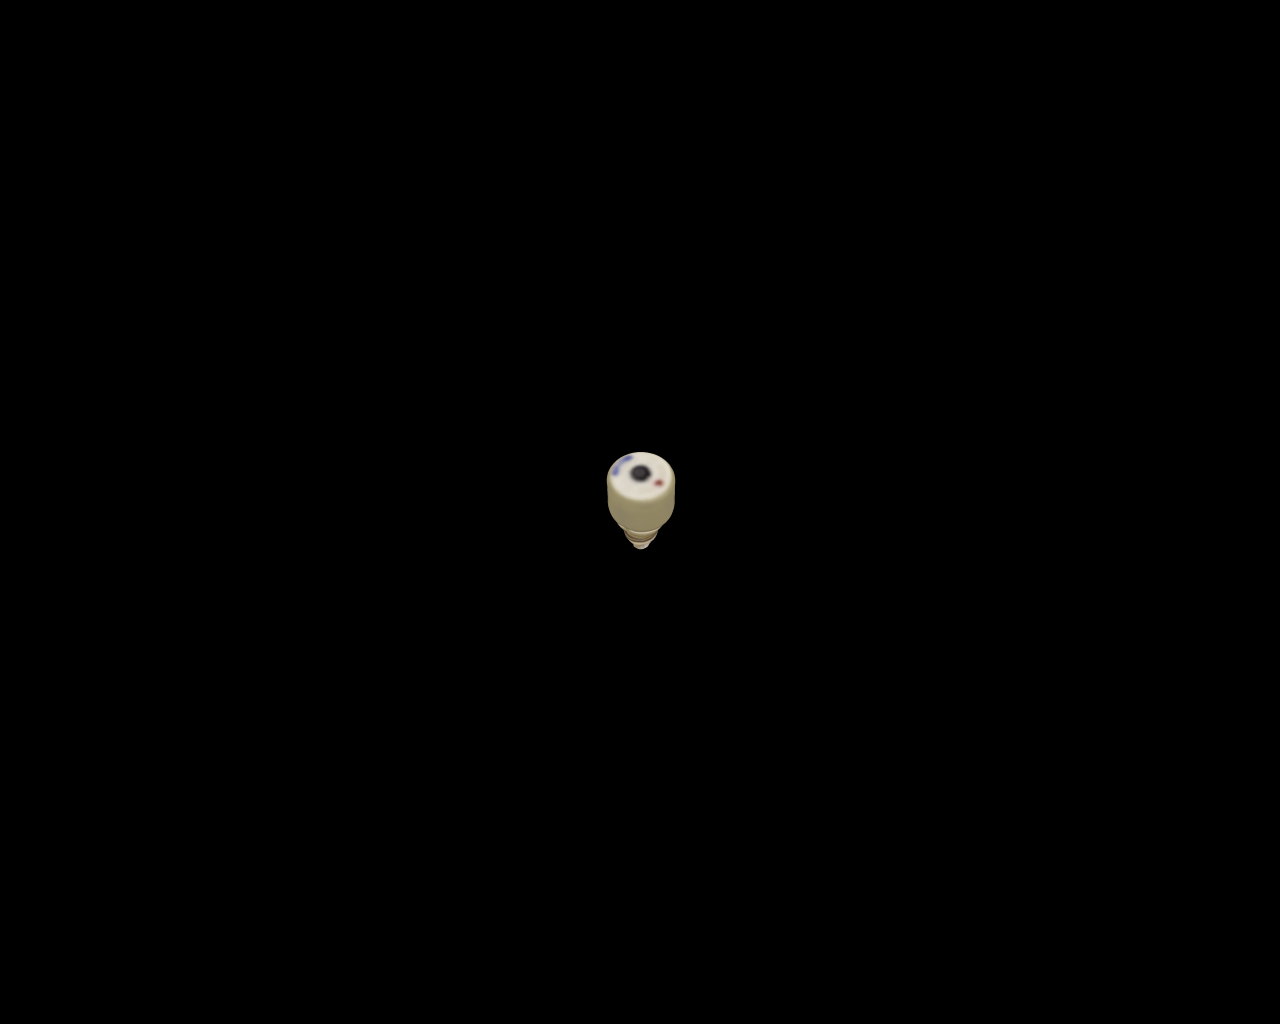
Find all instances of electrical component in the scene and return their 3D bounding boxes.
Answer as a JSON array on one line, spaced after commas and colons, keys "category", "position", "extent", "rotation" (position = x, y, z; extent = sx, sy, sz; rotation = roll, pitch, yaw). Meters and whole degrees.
[{"category": "electrical component", "position": [0.001, -0.003, 0.650], "extent": [0.040, 0.040, 0.078], "rotation": [0, -36, 0]}]
